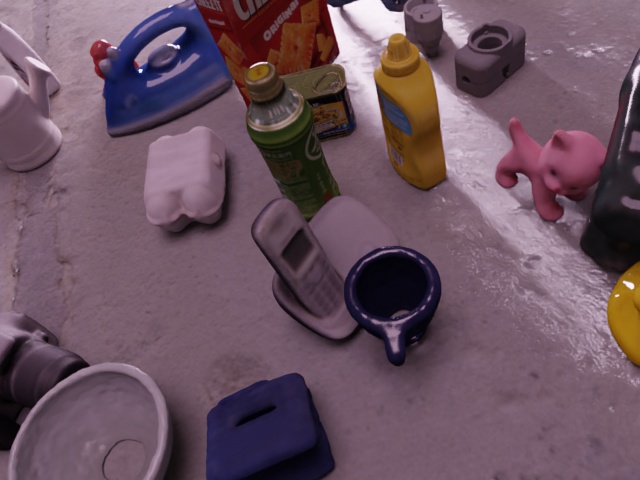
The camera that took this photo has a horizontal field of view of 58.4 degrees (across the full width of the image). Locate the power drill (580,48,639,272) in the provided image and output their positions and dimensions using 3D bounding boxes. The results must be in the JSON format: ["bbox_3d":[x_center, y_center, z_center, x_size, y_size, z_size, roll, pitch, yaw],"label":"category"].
[{"bbox_3d":[0.298,-0.076,0.527,0.075,0.209,0.230,14,62,25],"label":"power drill"}]

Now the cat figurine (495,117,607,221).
[{"bbox_3d":[0.247,-0.086,0.606,0.067,0.118,0.127,-37,54,-10],"label":"cat figurine"}]

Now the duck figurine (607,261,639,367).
[{"bbox_3d":[0.303,0.054,0.512,0.077,0.086,0.104,3,57,19],"label":"duck figurine"}]

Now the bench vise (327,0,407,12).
[{"bbox_3d":[0.065,-0.459,0.857,0.207,0.220,0.121,-7,55,12],"label":"bench vise"}]

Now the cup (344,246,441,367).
[{"bbox_3d":[0.077,0.078,0.559,0.091,0.095,0.117,-9,54,11],"label":"cup"}]

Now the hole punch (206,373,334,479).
[{"bbox_3d":[-0.054,0.178,0.532,0.108,0.091,0.101,-24,53,0],"label":"hole punch"}]

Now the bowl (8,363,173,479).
[{"bbox_3d":[-0.212,0.212,0.567,0.167,0.075,0.167,-8,54,12],"label":"bowl"}]

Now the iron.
[{"bbox_3d":[-0.244,-0.274,0.872,0.258,0.142,0.118,-35,53,-8],"label":"iron"}]

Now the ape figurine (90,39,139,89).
[{"bbox_3d":[-0.344,-0.289,0.944,0.076,0.092,0.077,-30,53,-5],"label":"ape figurine"}]

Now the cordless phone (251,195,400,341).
[{"bbox_3d":[0.005,0.002,0.577,0.093,0.185,0.148,20,64,28],"label":"cordless phone"}]

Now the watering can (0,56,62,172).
[{"bbox_3d":[-0.487,-0.208,0.867,0.100,0.194,0.173,19,64,27],"label":"watering can"}]

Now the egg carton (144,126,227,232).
[{"bbox_3d":[-0.176,-0.083,0.764,0.107,0.069,0.150,-14,53,8],"label":"egg carton"}]

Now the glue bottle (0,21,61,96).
[{"bbox_3d":[-0.519,-0.325,0.971,0.078,0.173,0.037,22,65,29],"label":"glue bottle"}]

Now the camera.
[{"bbox_3d":[-0.333,0.156,0.626,0.136,0.101,0.143,11,60,23],"label":"camera"}]
